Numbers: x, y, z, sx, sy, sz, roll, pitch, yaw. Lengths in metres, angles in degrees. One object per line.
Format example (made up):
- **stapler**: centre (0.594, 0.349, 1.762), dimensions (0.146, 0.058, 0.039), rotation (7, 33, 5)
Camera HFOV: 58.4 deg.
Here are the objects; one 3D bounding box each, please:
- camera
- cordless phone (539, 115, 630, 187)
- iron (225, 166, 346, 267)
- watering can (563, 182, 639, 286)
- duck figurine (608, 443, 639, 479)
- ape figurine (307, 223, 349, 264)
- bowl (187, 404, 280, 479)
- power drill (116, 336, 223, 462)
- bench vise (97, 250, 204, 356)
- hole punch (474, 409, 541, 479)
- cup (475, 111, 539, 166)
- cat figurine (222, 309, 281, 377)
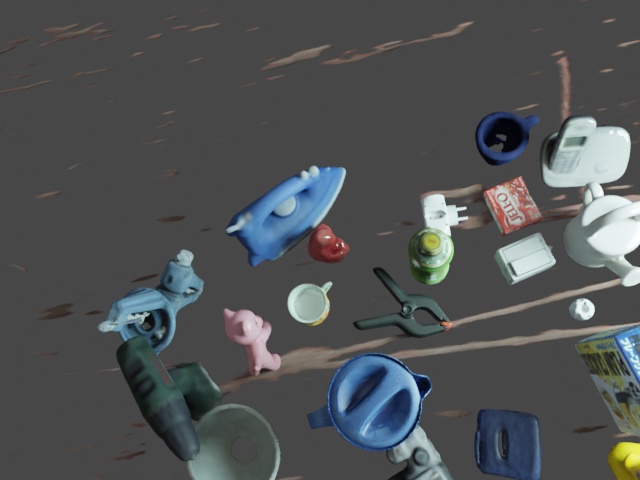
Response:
- **camera**: centre (0.143, 0.398, 0.940), dimensions (0.137, 0.101, 0.143), rotation (-33, 74, 1)
- **cordless phone**: centre (0.457, -0.160, 0.969), dimensions (0.147, 0.185, 0.094), rotation (-7, 76, 8)
- **iron**: centre (-0.063, -0.072, 1.058), dimensions (0.258, 0.141, 0.118), rotation (-40, 74, -1)
- **watering can**: centre (0.474, -0.014, 0.929), dimensions (0.101, 0.194, 0.172), rotation (-38, 74, 0)
- **duck figurine**: centre (0.513, 0.365, 0.894), dimensions (0.104, 0.086, 0.077), rotation (34, 85, 15)
- **ape figurine**: centre (0.010, 0.004, 1.055), dimensions (0.076, 0.092, 0.078), rotation (-15, 75, 6)
- **bowl**: centre (-0.144, 0.372, 1.007), dimensions (0.167, 0.075, 0.167), rotation (-2, 77, 9)
- **power drill**: centre (-0.246, 0.266, 0.978), dimensions (0.075, 0.208, 0.229), rotation (-42, 74, -1)
- **bench vise**: centre (-0.309, 0.106, 1.018), dimensions (0.121, 0.220, 0.207), rotation (9, 79, 12)
- **hole punch**: centre (0.304, 0.334, 0.933), dimensions (0.101, 0.091, 0.109), rotation (1, 78, 10)
- **cup**: centre (0.336, -0.181, 1.041), dimensions (0.117, 0.095, 0.091), rotation (-29, 74, 2)
- **cat figurine**: centre (-0.127, 0.178, 1.025), dimensions (0.067, 0.118, 0.128), rotation (-21, 75, 4)
